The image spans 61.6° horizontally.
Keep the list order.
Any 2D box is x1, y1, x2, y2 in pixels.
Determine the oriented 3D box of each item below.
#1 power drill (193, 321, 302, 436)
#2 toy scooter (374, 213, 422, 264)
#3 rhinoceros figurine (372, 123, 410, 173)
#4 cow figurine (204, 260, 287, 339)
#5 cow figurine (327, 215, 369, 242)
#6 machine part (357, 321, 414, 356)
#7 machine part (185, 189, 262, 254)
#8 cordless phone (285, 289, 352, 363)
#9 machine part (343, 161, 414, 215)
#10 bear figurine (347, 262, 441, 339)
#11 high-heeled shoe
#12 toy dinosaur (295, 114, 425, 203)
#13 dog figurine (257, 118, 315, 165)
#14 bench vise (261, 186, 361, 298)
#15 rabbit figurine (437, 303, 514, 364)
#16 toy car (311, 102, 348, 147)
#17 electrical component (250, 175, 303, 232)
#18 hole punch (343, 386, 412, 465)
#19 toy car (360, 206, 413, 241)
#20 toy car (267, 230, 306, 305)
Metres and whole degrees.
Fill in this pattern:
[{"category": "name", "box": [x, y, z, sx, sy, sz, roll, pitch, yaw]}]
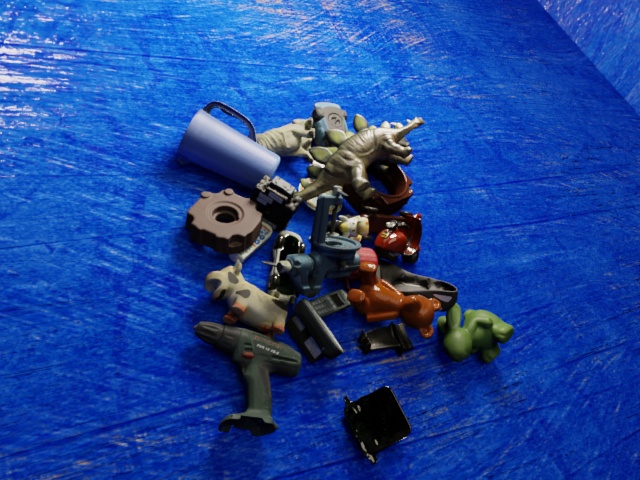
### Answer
[{"category": "power drill", "box": [-0.152, 0.273, 1.066, 0.232, 0.086, 0.207, 16, 42, -18]}, {"category": "toy scooter", "box": [0.214, -0.010, 1.393, 0.075, 0.135, 0.184, 24, 10, 41]}, {"category": "rhinoceros figurine", "box": [0.191, -0.267, 1.531, 0.112, 0.073, 0.190, 32, 45, 15]}, {"category": "cow figurine", "box": [-0.159, 0.125, 1.160, 0.195, 0.085, 0.127, 30, 38, -11]}, {"category": "cow figurine", "box": [0.054, -0.025, 1.331, 0.098, 0.167, 0.068, 1, 79, -20]}, {"category": "machine part", "box": [0.155, 0.235, 1.265, 0.139, 0.039, 0.084, 0, 61, -28]}, {"category": "machine part", "box": [-0.223, -0.046, 1.258, 0.179, 0.056, 0.179, 8, 43, -8]}, {"category": "cordless phone", "box": [0.028, 0.186, 1.217, 0.184, 0.088, 0.147, -16, 62, -49]}, {"category": "machine part", "box": [0.152, -0.165, 1.526, 0.201, 0.087, 0.201, -24, 69, -41]}, {"category": "bear figurine", "box": [0.176, 0.145, 1.250, 0.196, 0.131, 0.120, 14, 58, 25]}, {"category": "high-heeled shoe", "box": [0.220, 0.093, 1.332, 0.249, 0.145, 0.086, 42, 47, 6]}, {"category": "toy dinosaur", "box": [0.077, -0.199, 1.403, 0.471, 0.105, 0.199, -36, 68, -9]}, {"category": "dog figurine", "box": [-0.116, -0.282, 1.499, 0.191, 0.121, 0.172, 0, 19, -5]}, {"category": "bench vise", "box": [0.003, -0.001, 1.185, 0.223, 0.240, 0.129, 1, 15, -28]}, {"category": "rabbit figurine", "box": [0.363, 0.228, 1.313, 0.170, 0.121, 0.159, -16, 57, -37]}, {"category": "toy car", "box": [0.025, -0.316, 1.578, 0.109, 0.103, 0.161, -8, 73, -33]}, {"category": "electrical component", "box": [-0.111, -0.092, 1.320, 0.115, 0.134, 0.058, 32, 48, -3]}, {"category": "hole punch", "box": [0.118, 0.378, 1.116, 0.116, 0.092, 0.142, -24, 68, -5]}, {"category": "toy car", "box": [0.175, -0.041, 1.438, 0.202, 0.089, 0.053, 1, 10, -40]}, {"category": "toy car", "box": [-0.079, 0.064, 1.269, 0.073, 0.056, 0.202, 20, 50, -19]}]
